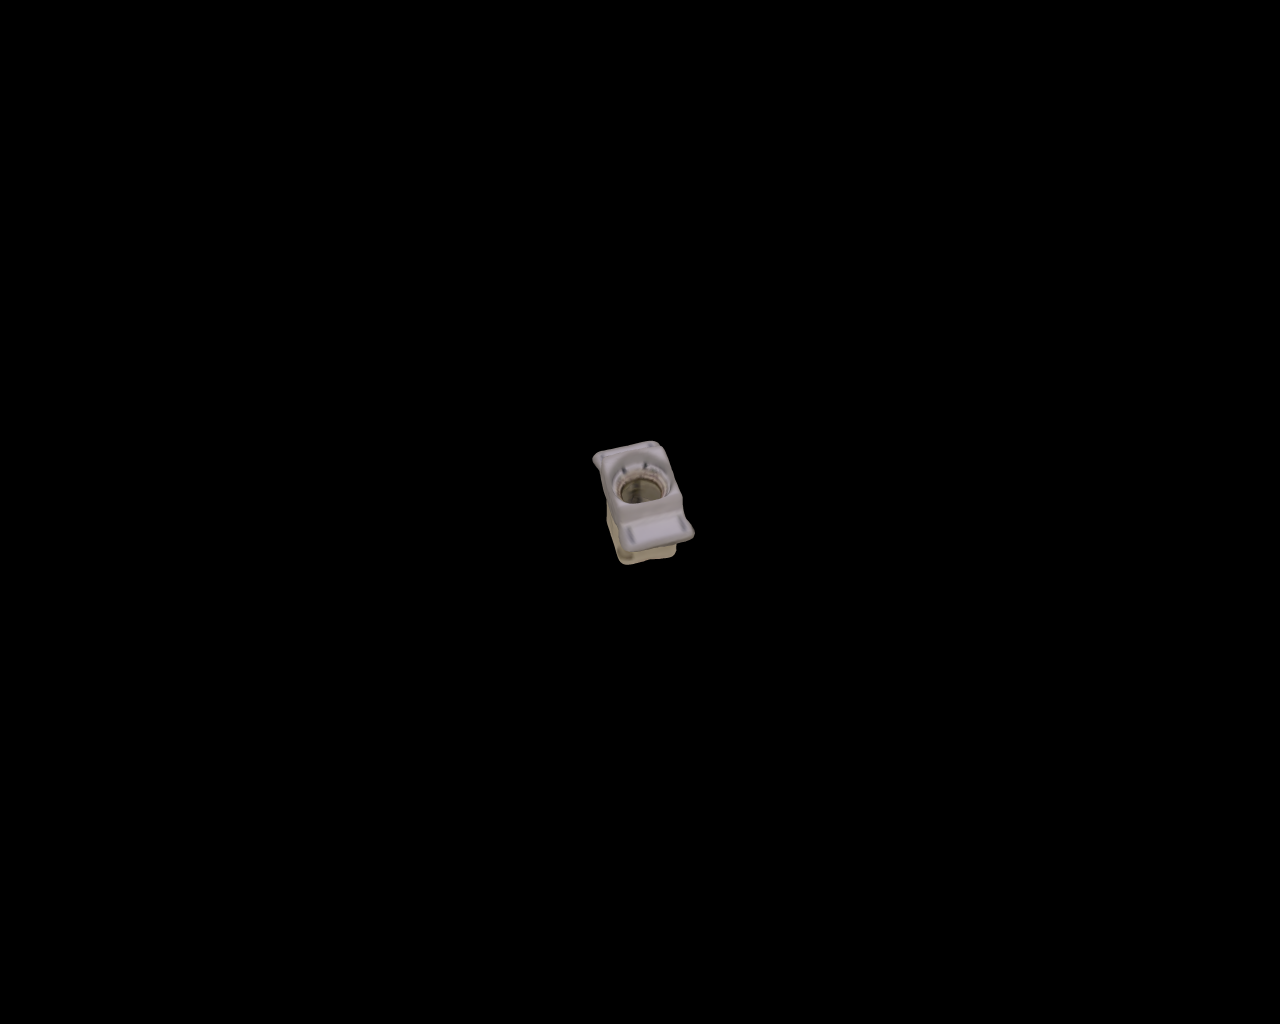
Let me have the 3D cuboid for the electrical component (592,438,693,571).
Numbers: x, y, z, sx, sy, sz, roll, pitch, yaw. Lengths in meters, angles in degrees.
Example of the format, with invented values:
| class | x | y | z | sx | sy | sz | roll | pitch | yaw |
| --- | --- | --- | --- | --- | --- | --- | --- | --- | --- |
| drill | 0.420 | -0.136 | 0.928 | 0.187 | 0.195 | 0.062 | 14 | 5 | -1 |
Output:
| class | x | y | z | sx | sy | sz | roll | pitch | yaw |
| --- | --- | --- | --- | --- | --- | --- | --- | --- | --- |
| electrical component | 0.001 | -0.003 | 0.650 | 0.042 | 0.081 | 0.063 | -11 | -39 | -9 |
